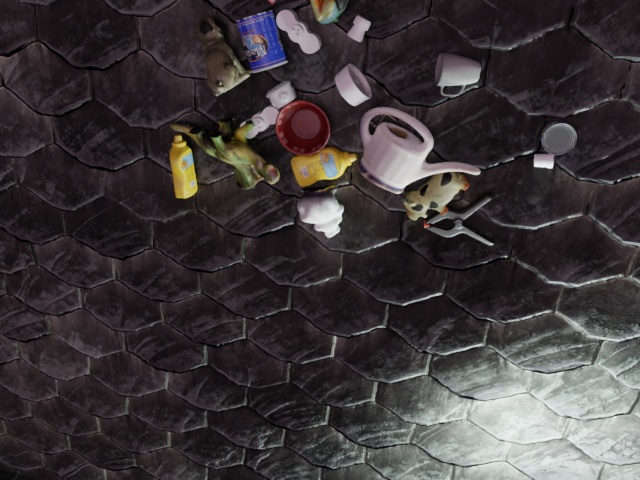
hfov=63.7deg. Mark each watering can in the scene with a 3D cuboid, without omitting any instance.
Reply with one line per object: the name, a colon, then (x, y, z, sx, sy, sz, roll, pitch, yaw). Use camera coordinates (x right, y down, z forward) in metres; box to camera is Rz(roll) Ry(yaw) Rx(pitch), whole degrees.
watering can: (0.244, -0.217, 1.419, 0.349, 0.106, 0.219, 37, 129, 9)

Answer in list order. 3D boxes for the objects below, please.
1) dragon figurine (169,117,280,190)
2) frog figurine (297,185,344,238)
dragon figurine: (-0.274, -0.243, 1.544, 0.412, 0.124, 0.237, 15, 138, 38)
frog figurine: (0.005, -0.079, 1.564, 0.137, 0.124, 0.158, -11, 102, -4)
